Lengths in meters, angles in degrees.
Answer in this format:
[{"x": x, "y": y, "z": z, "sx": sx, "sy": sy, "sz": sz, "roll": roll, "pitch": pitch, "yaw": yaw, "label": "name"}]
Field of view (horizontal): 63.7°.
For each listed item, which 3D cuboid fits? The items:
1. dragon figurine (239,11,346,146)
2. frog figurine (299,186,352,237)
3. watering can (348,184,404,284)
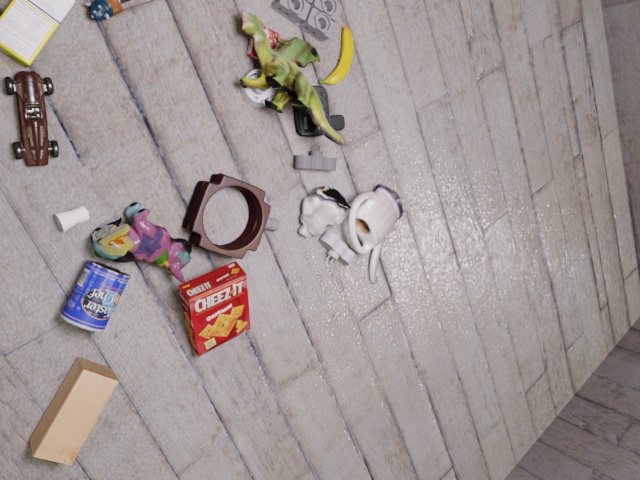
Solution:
[{"x": -0.059, "y": -0.446, "z": 1.376, "sx": 0.406, "sy": 0.247, "sz": 0.121, "roll": 34, "pitch": -30, "yaw": -23, "label": "dragon figurine"}, {"x": 0.005, "y": -0.078, "z": 1.547, "sx": 0.137, "sy": 0.156, "sz": 0.125, "roll": 18, "pitch": 32, "yaw": -27, "label": "frog figurine"}, {"x": 0.182, "y": -0.032, "z": 1.668, "sx": 0.105, "sy": 0.340, "sz": 0.228, "roll": 21, "pitch": 56, "yaw": 38, "label": "watering can"}]
